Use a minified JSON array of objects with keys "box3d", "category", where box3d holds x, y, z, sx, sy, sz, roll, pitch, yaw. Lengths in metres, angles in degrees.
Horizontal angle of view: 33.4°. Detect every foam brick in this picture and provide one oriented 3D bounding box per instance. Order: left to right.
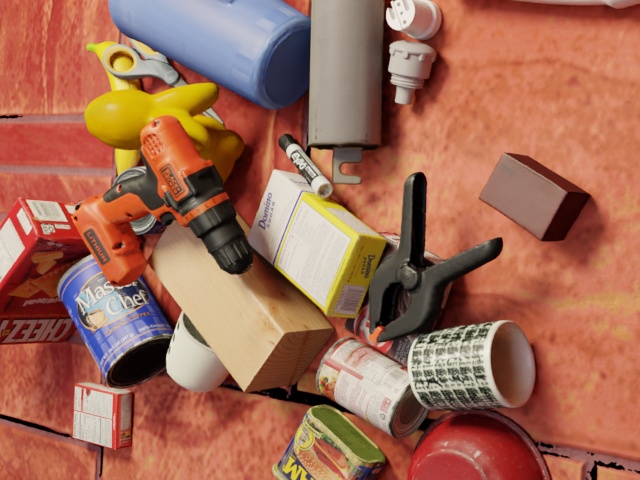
[{"box3d":[0.198,-0.040,0.986,0.078,0.051,0.053,39,112,32],"category":"foam brick"}]

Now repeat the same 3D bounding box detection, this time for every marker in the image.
[{"box3d":[-0.018,-0.083,1.157,0.020,0.020,0.121,-62,36,20],"category":"marker"}]

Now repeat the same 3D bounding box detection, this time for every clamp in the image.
[{"box3d":[0.102,0.034,1.017,0.120,0.039,0.172,37,118,40],"category":"clamp"}]

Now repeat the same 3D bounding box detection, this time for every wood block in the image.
[{"box3d":[-0.091,0.061,1.192,0.206,0.090,0.091,48,117,28],"category":"wood block"}]

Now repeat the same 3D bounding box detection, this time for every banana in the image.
[{"box3d":[-0.252,-0.176,1.363,0.070,0.037,0.198,-32,68,51],"category":"banana"}]

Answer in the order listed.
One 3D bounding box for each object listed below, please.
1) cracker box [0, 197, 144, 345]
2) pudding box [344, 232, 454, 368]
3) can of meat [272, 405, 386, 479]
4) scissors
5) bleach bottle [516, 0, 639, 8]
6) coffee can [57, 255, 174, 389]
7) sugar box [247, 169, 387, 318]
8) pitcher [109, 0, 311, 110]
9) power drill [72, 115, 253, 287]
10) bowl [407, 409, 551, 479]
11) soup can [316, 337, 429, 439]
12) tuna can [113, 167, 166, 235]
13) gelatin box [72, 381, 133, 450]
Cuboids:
[{"box3d":[-0.350,0.046,1.353,0.214,0.163,0.072,-49,59,27],"category":"cracker box"},{"box3d":[0.082,0.060,1.085,0.090,0.039,0.113,29,106,37],"category":"pudding box"},{"box3d":[0.011,0.237,1.128,0.102,0.057,0.084,39,110,32],"category":"can of meat"},{"box3d":[-0.200,-0.193,1.311,0.096,0.016,0.202,-31,68,4],"category":"scissors"},{"box3d":[0.214,-0.266,0.966,0.251,0.067,0.102,15,115,36],"category":"bleach bottle"},{"box3d":[-0.246,0.096,1.307,0.103,0.102,0.140,-50,61,27],"category":"coffee can"},{"box3d":[-0.007,0.001,1.130,0.176,0.048,0.093,42,115,50],"category":"sugar box"},{"box3d":[-0.116,-0.248,1.187,0.243,0.149,0.145,34,107,31],"category":"pitcher"},{"box3d":[-0.171,-0.019,1.149,0.188,0.057,0.184,-30,89,36],"category":"power drill"},{"box3d":[0.140,0.244,1.026,0.162,0.055,0.162,-1,88,38],"category":"bowl"},{"box3d":[0.056,0.150,1.086,0.102,0.068,0.068,26,105,36],"category":"soup can"},{"box3d":[-0.219,-0.049,1.325,0.086,0.033,0.086,4,97,33],"category":"tuna can"},{"box3d":[-0.281,0.226,1.380,0.089,0.030,0.073,4,93,39],"category":"gelatin box"}]
